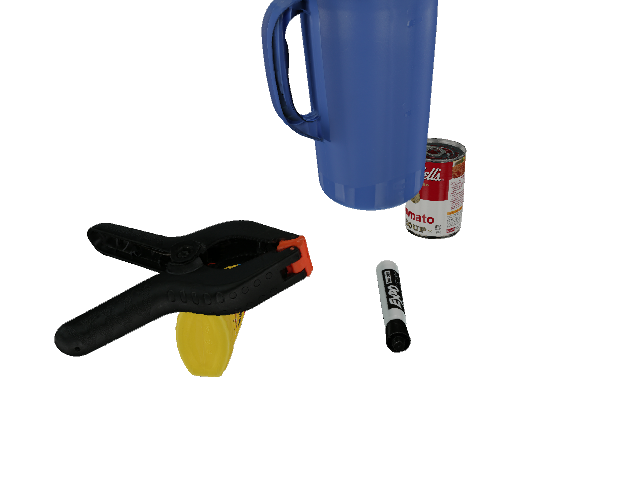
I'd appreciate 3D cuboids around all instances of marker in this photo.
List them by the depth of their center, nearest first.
[{"bbox_3d":[0.058,0.052,0.855,0.020,0.020,0.121,0,27,-1],"label":"marker"}]

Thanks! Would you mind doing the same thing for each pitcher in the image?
[{"bbox_3d":[0.038,-0.150,1.022,0.149,0.243,0.144,8,38,14],"label":"pitcher"}]

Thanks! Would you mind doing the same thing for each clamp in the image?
[{"bbox_3d":[-0.094,0.028,0.707,0.172,0.120,0.039,-4,-44,18],"label":"clamp"}]

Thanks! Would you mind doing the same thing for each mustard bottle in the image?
[{"bbox_3d":[-0.105,0.056,1.151,0.058,0.096,0.191,2,29,8],"label":"mustard bottle"}]

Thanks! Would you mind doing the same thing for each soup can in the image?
[{"bbox_3d":[0.134,-0.061,1.257,0.068,0.102,0.068,0,27,0],"label":"soup can"}]
